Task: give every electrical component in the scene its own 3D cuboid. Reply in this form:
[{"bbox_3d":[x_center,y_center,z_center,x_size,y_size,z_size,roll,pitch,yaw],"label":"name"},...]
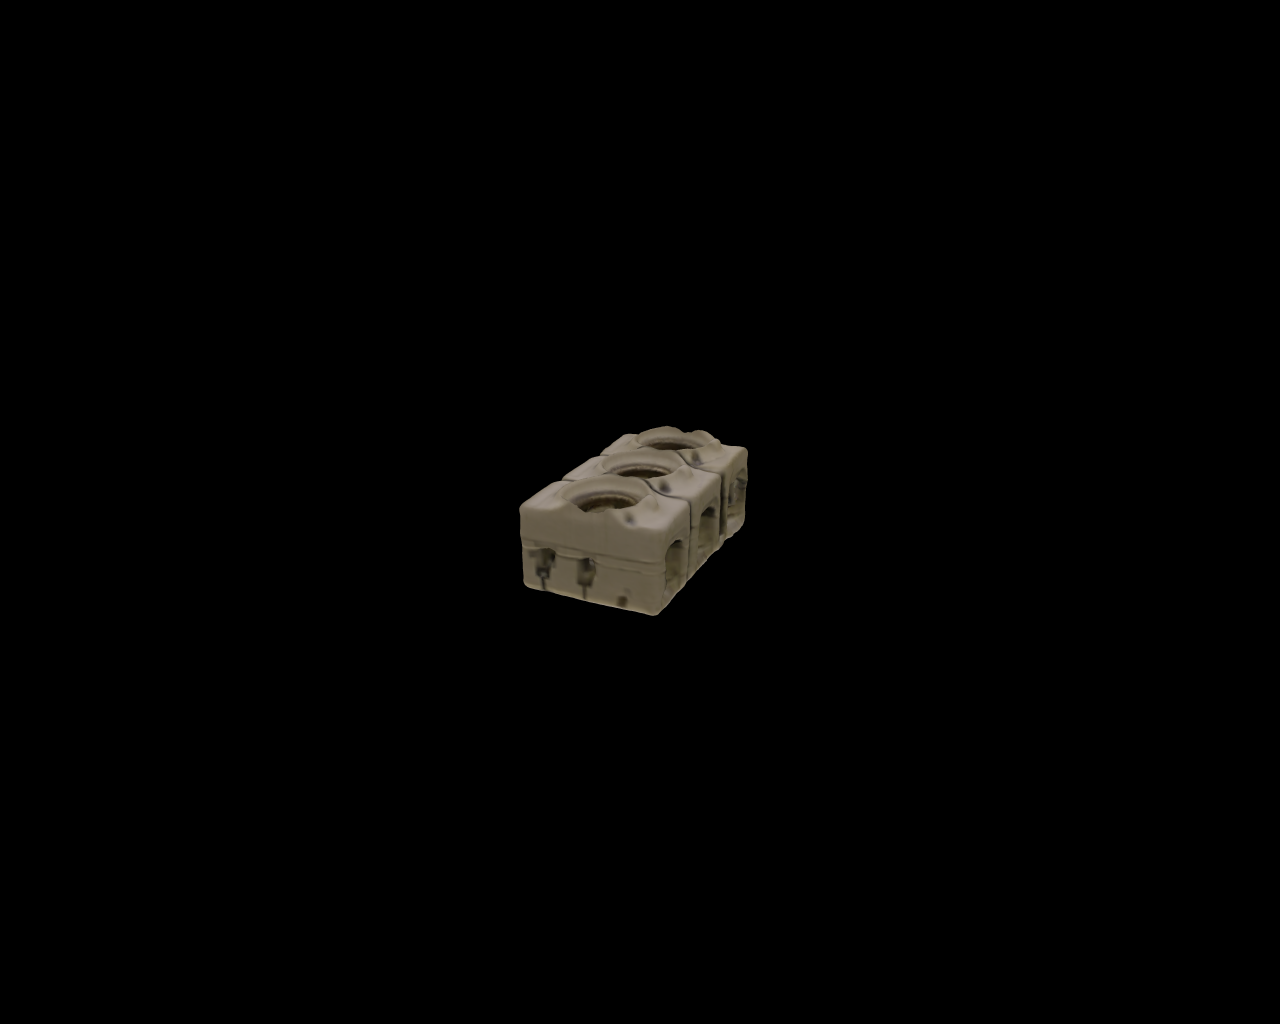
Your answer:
[{"bbox_3d":[0.001,-0.003,0.650,0.089,0.061,0.150,10,24,22],"label":"electrical component"}]
